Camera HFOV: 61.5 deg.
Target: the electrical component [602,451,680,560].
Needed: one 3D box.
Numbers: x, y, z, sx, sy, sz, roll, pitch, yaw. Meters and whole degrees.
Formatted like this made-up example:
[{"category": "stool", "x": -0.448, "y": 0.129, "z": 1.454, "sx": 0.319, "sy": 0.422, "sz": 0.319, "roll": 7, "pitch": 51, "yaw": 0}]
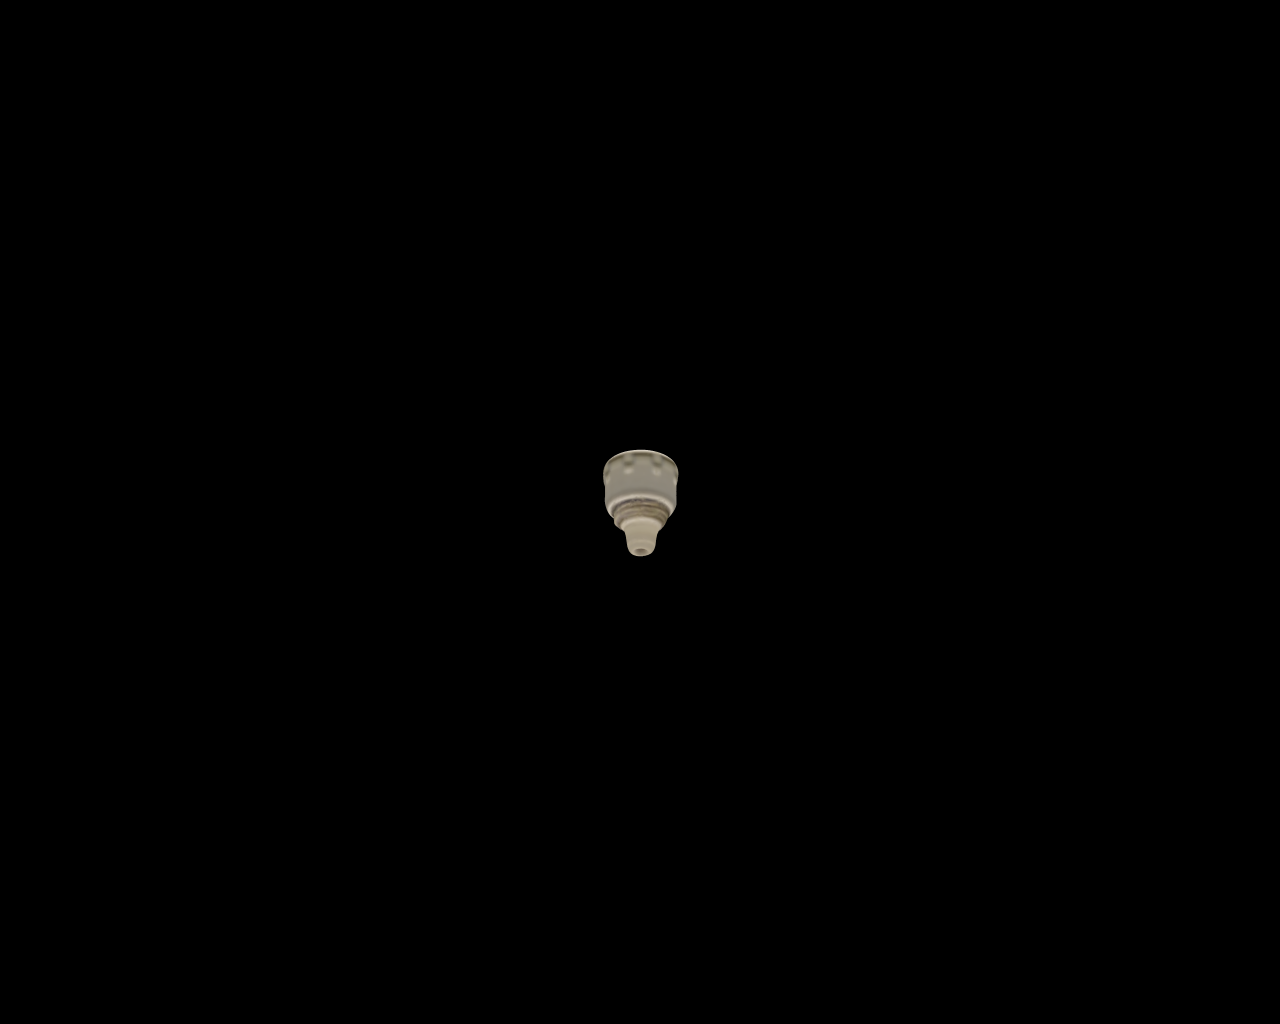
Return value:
[{"category": "electrical component", "x": 0.001, "y": -0.003, "z": 0.650, "sx": 0.048, "sy": 0.062, "sz": 0.048, "roll": 0, "pitch": -27, "yaw": 0}]
